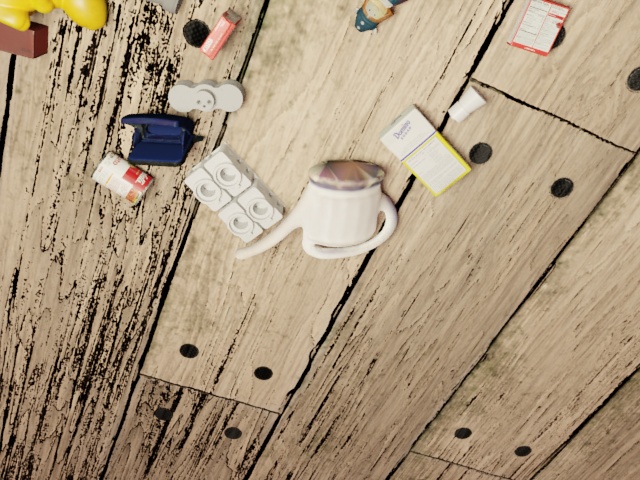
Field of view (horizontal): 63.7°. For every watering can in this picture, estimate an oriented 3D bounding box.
[{"bbox_3d":[0.003,-0.052,1.042,0.348,0.106,0.219,-5,122,-17],"label":"watering can"}]
